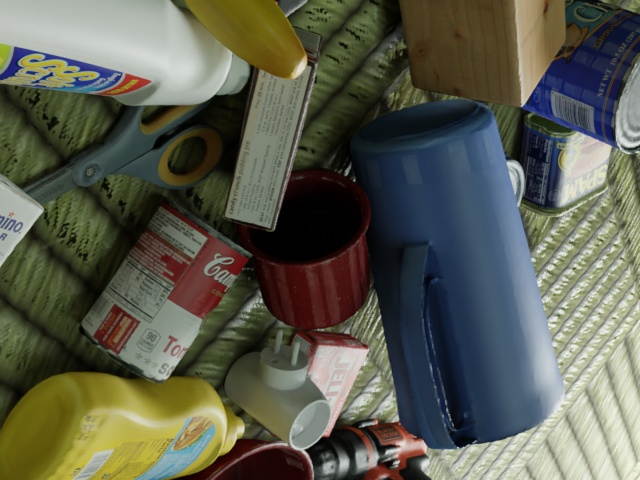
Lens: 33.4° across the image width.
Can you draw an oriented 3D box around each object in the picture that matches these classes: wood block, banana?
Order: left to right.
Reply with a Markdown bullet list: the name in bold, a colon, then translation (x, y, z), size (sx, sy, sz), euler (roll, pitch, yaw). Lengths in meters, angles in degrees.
- **banana**: translation (-0.064, -0.170, 0.549), size (0.037, 0.070, 0.198), euler (-24, 98, -40)
- **wood block**: translation (0.107, -0.203, 0.722), size (0.090, 0.090, 0.206), euler (-54, 146, -33)

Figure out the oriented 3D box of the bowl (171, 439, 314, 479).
- **bowl**: translation (-0.081, 0.215, 0.846), size (0.161, 0.055, 0.162), euler (-28, 134, -34)

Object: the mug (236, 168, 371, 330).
- **mug**: translation (-0.005, 0.001, 0.767), size (0.081, 0.093, 0.117), euler (80, 17, -47)

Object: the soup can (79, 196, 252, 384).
- **soup can**: translation (-0.100, 0.032, 0.686), size (0.102, 0.069, 0.068), euler (-56, 143, -3)

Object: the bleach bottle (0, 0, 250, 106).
- **bleach bottle**: translation (-0.124, -0.107, 0.536), size (0.250, 0.103, 0.068), euler (4, 81, -50)

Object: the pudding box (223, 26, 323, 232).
- **pudding box**: translation (-0.029, -0.073, 0.677), size (0.090, 0.039, 0.113), euler (-87, -171, -68)

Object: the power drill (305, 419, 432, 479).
- **power drill**: translation (0.075, 0.235, 0.930), size (0.184, 0.188, 0.057), euler (0, 129, -51)

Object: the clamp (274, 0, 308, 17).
- **clamp**: translation (-0.013, -0.192, 0.619), size (0.120, 0.039, 0.171), euler (26, 74, -51)

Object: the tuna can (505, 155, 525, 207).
- **tuna can**: translation (0.141, -0.038, 0.936), size (0.086, 0.034, 0.086), euler (-28, 133, -34)

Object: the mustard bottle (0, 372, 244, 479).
- **mustard bottle**: translation (-0.121, 0.132, 0.735), size (0.096, 0.058, 0.191), euler (-48, 148, 22)

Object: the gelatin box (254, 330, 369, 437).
- **gelatin box**: translation (-0.005, 0.120, 0.885), size (0.073, 0.030, 0.089), euler (13, 105, -51)

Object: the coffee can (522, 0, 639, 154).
- **coffee can**: translation (0.206, -0.141, 0.849), size (0.102, 0.140, 0.103), euler (-28, 133, -34)

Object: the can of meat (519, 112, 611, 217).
- **can of meat**: translation (0.227, -0.081, 0.986), size (0.101, 0.058, 0.084), euler (-25, 130, -36)

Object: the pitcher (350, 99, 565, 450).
- **pitcher**: translation (0.096, 0.027, 0.800), size (0.145, 0.149, 0.243), euler (-20, 109, -15)

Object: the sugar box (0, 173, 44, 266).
- **sugar box**: translation (-0.224, 0.028, 0.524), size (0.176, 0.093, 0.048), euler (-56, 143, -4)

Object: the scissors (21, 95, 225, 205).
- **scissors**: translation (-0.129, -0.035, 0.650), size (0.201, 0.016, 0.096), euler (-44, 141, -18)
